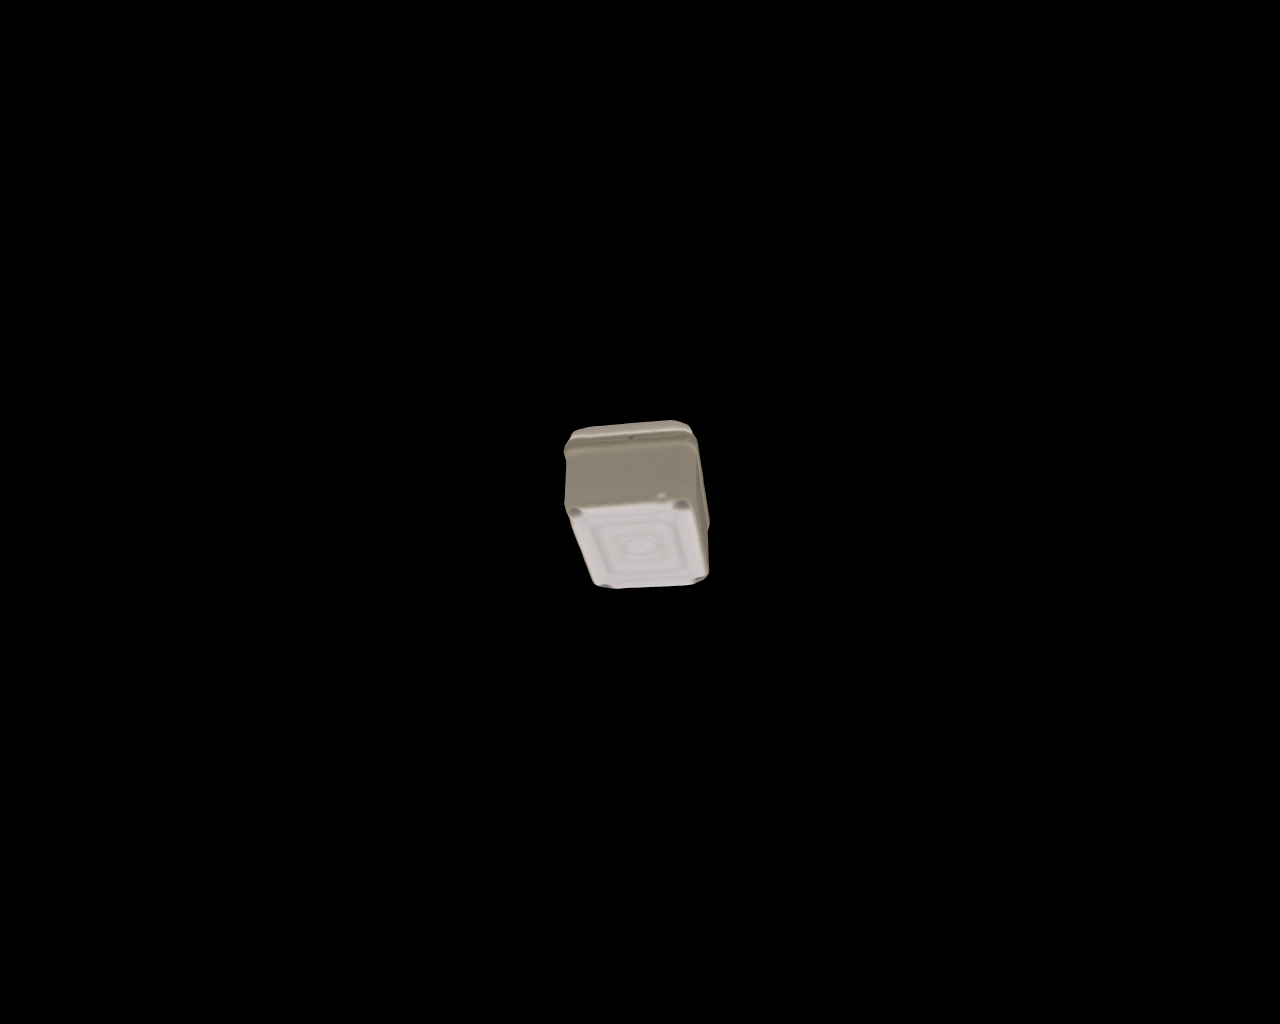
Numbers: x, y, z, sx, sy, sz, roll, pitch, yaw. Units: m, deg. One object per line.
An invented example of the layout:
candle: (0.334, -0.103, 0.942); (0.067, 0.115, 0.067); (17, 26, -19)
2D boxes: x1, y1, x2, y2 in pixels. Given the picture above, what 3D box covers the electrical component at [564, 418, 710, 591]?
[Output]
electrical component: (0.001, -0.003, 0.650); (0.078, 0.057, 0.113); (-4, -29, 7)
